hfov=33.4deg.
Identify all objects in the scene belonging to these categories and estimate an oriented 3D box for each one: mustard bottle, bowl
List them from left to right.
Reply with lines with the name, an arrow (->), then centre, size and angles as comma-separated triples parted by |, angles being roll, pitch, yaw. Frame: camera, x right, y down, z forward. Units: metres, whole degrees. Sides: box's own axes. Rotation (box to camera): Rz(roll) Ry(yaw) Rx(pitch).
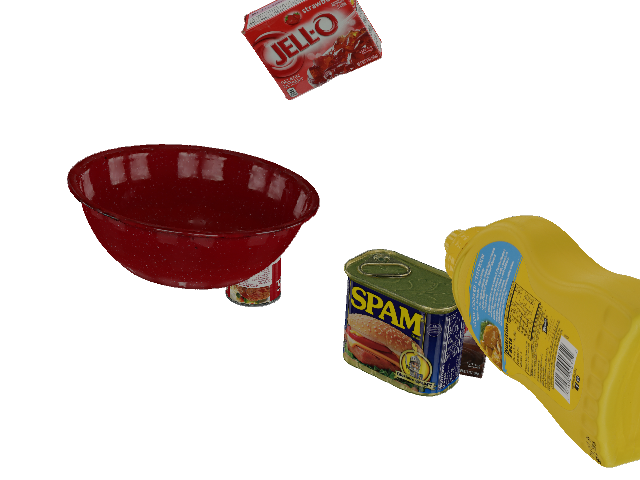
bowl -> -0.084, -0.012, 0.694 | 0.162, 0.055, 0.162 | 7, 22, -3
mustard bottle -> 0.127, 0.039, 0.617 | 0.058, 0.096, 0.192 | -11, 28, -22

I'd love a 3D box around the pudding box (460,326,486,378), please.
pudding box -> 0.126, 0.090, 1.139 | 0.113, 0.090, 0.039 | 9, 22, 7

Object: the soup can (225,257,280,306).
soup can -> -0.081, 0.019, 1.280 | 0.068, 0.102, 0.068 | 2, 25, -1

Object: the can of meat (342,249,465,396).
can of meat -> 0.066, 0.065, 0.841 | 0.102, 0.084, 0.057 | 23, 33, 34

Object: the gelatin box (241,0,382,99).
gelatin box -> -0.006, -0.161, 0.844 | 0.089, 0.073, 0.030 | -22, 37, 20
